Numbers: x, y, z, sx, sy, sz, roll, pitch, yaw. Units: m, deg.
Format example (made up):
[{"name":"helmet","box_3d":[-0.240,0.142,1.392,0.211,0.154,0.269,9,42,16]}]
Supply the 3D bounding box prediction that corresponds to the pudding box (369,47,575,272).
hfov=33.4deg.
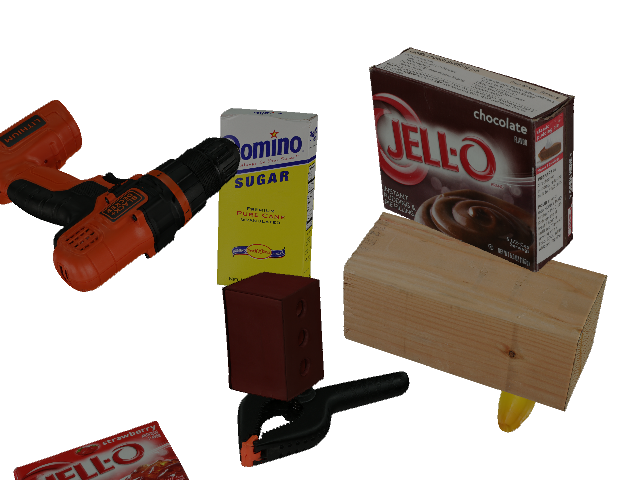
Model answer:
[{"name":"pudding box","box_3d":[0.080,-0.045,0.567,0.114,0.090,0.039,24,46,39]}]

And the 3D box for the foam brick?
[{"name":"foam brick","box_3d":[-0.033,0.067,0.764,0.051,0.078,0.052,6,17,32]}]

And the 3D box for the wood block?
[{"name":"wood block","box_3d":[0.131,0.059,0.934,0.206,0.091,0.090,17,43,21]}]

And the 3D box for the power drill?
[{"name":"power drill","box_3d":[-0.184,-0.054,0.893,0.188,0.057,0.184,28,53,34]}]

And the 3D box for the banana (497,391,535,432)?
[{"name":"banana","box_3d":[0.196,0.125,1.122,0.069,0.037,0.198,-24,33,5]}]

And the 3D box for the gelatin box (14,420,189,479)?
[{"name":"gelatin box","box_3d":[-0.122,0.144,0.604,0.089,0.030,0.073,-16,28,-20]}]

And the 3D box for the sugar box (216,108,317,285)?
[{"name":"sugar box","box_3d":[-0.054,-0.040,1.066,0.093,0.176,0.048,5,16,11]}]

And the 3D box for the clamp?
[{"name":"clamp","box_3d":[-0.011,0.166,1.089,0.165,0.036,0.209,12,29,19]}]
